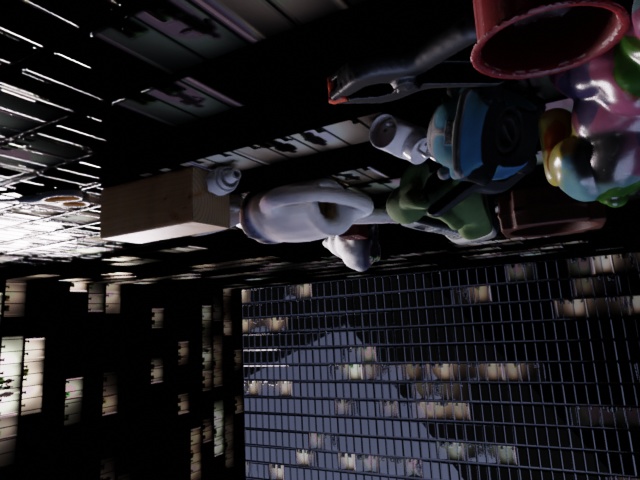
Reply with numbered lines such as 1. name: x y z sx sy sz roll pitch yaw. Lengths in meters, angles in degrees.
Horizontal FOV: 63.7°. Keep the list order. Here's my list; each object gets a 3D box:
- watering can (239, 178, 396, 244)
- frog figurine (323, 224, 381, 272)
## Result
1. watering can: 0.003 -0.047 0.942 0.223 0.105 0.346 -8 170 32
2. frog figurine: 0.072 0.016 1.360 0.159 0.125 0.134 2 139 25
